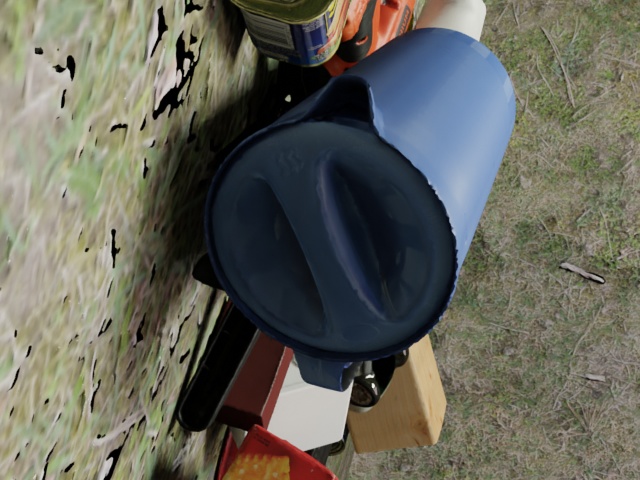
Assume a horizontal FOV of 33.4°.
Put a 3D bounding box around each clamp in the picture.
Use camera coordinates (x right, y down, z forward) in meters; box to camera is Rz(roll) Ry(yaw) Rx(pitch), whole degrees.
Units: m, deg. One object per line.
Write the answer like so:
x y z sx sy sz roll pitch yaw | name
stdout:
-0.029 0.007 0.682 0.209 0.036 0.165 -56 168 -33 | clamp
-0.024 -0.073 0.671 0.120 0.039 0.171 -59 168 -10 | clamp

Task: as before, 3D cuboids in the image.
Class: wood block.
0.060 0.105 1.105 0.090 0.091 0.206 -57 133 -64 | wood block

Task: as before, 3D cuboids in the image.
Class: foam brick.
-0.051 0.089 0.746 0.051 0.053 0.078 91 17 -63 | foam brick

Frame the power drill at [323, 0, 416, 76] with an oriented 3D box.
0.035 -0.200 0.751 0.187 0.057 0.184 61 49 -75 | power drill

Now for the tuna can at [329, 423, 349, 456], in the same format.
-0.010 0.195 1.135 0.086 0.086 0.033 95 12 -55 | tuna can

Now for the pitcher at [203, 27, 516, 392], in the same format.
0.039 -0.034 0.627 0.149 0.145 0.242 -35 -172 31 | pitcher

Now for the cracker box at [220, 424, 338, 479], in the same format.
-0.067 0.238 0.720 0.213 0.072 0.164 -56 167 -12 | cracker box

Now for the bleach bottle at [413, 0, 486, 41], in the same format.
0.081 -0.111 0.834 0.102 0.068 0.250 95 14 -71 | bleach bottle

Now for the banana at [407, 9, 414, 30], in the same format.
0.030 -0.124 0.870 0.197 0.037 0.069 -64 149 -11 | banana

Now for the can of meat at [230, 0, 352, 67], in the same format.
-0.008 -0.149 0.554 0.084 0.057 0.102 70 38 -81 | can of meat

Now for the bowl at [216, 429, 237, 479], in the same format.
-0.044 0.176 0.973 0.162 0.055 0.162 17 89 -83 | bowl
